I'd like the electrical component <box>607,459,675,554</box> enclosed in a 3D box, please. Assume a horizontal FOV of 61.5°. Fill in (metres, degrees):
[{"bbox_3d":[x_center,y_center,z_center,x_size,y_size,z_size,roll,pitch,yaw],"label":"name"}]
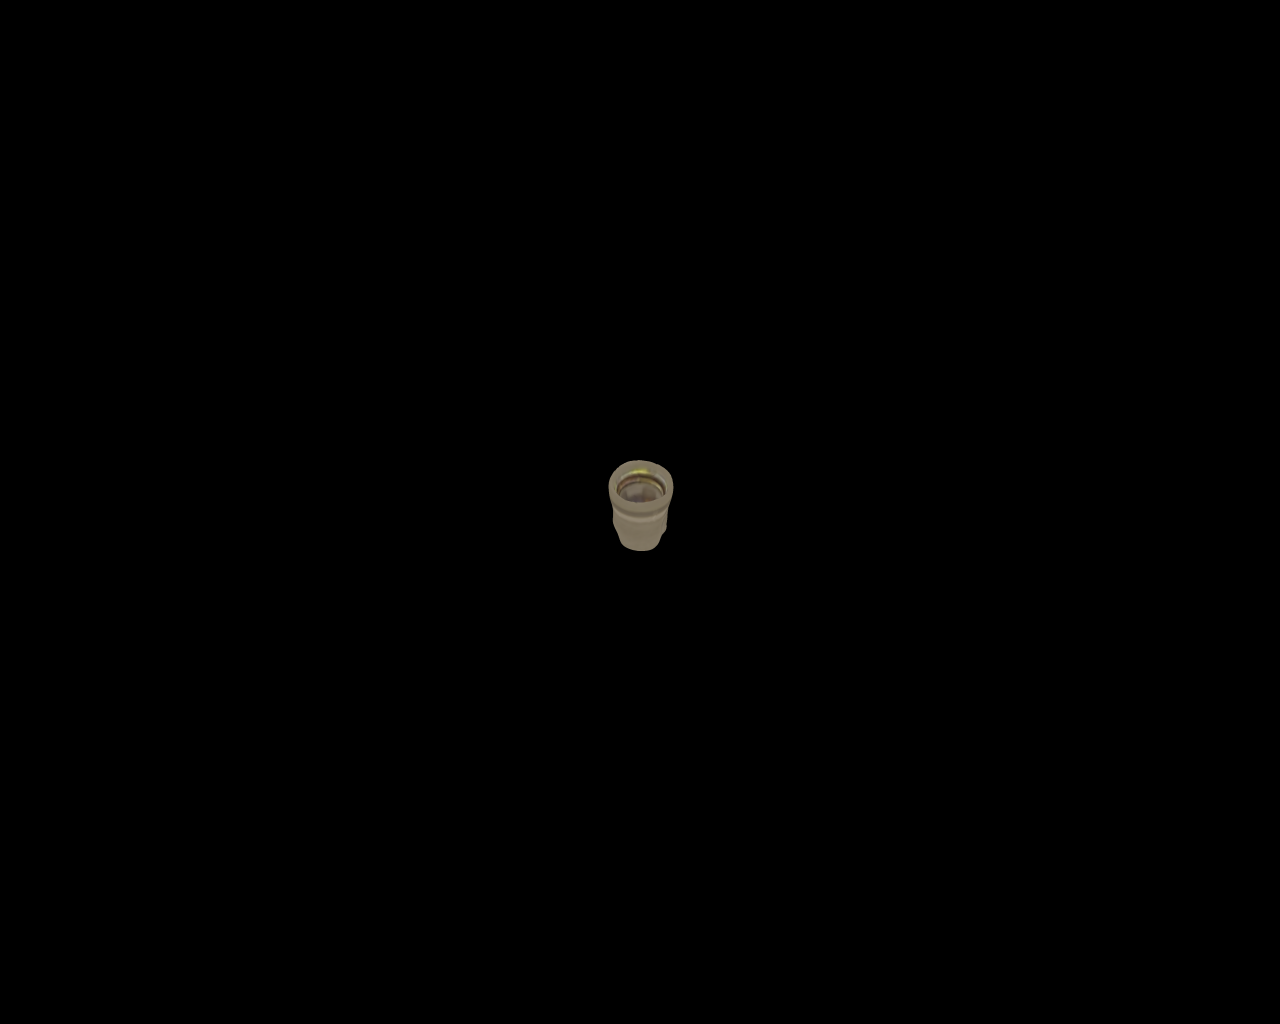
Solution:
[{"bbox_3d":[0.001,-0.003,0.650,0.040,0.046,0.040,0,45,0],"label":"electrical component"}]
